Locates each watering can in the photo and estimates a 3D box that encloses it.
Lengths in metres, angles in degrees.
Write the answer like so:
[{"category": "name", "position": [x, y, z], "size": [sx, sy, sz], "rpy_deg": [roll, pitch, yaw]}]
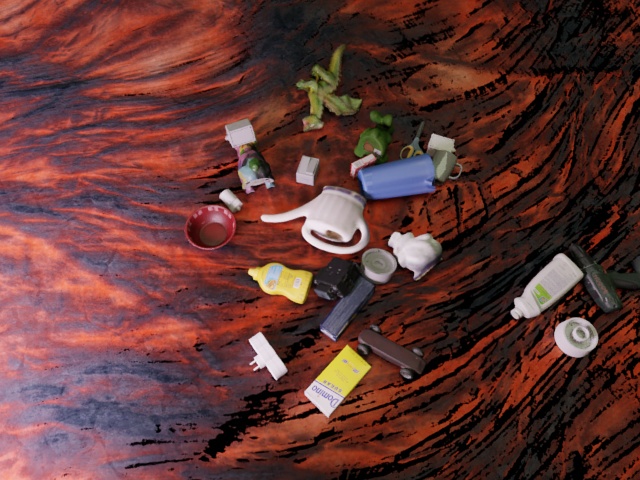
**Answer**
[{"category": "watering can", "position": [0.005, -0.083, 1.650], "size": [0.349, 0.102, 0.229], "rpy_deg": [21, 62, 11]}]

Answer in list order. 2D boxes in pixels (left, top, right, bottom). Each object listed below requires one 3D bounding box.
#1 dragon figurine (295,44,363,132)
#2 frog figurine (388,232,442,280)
[{"category": "dragon figurine", "position": [0.053, -0.562, 1.943], "size": [0.243, 0.120, 0.416], "rpy_deg": [41, 69, 1]}, {"category": "frog figurine", "position": [0.292, 0.027, 1.588], "size": [0.137, 0.122, 0.160], "rpy_deg": [-40, 80, 0]}]
